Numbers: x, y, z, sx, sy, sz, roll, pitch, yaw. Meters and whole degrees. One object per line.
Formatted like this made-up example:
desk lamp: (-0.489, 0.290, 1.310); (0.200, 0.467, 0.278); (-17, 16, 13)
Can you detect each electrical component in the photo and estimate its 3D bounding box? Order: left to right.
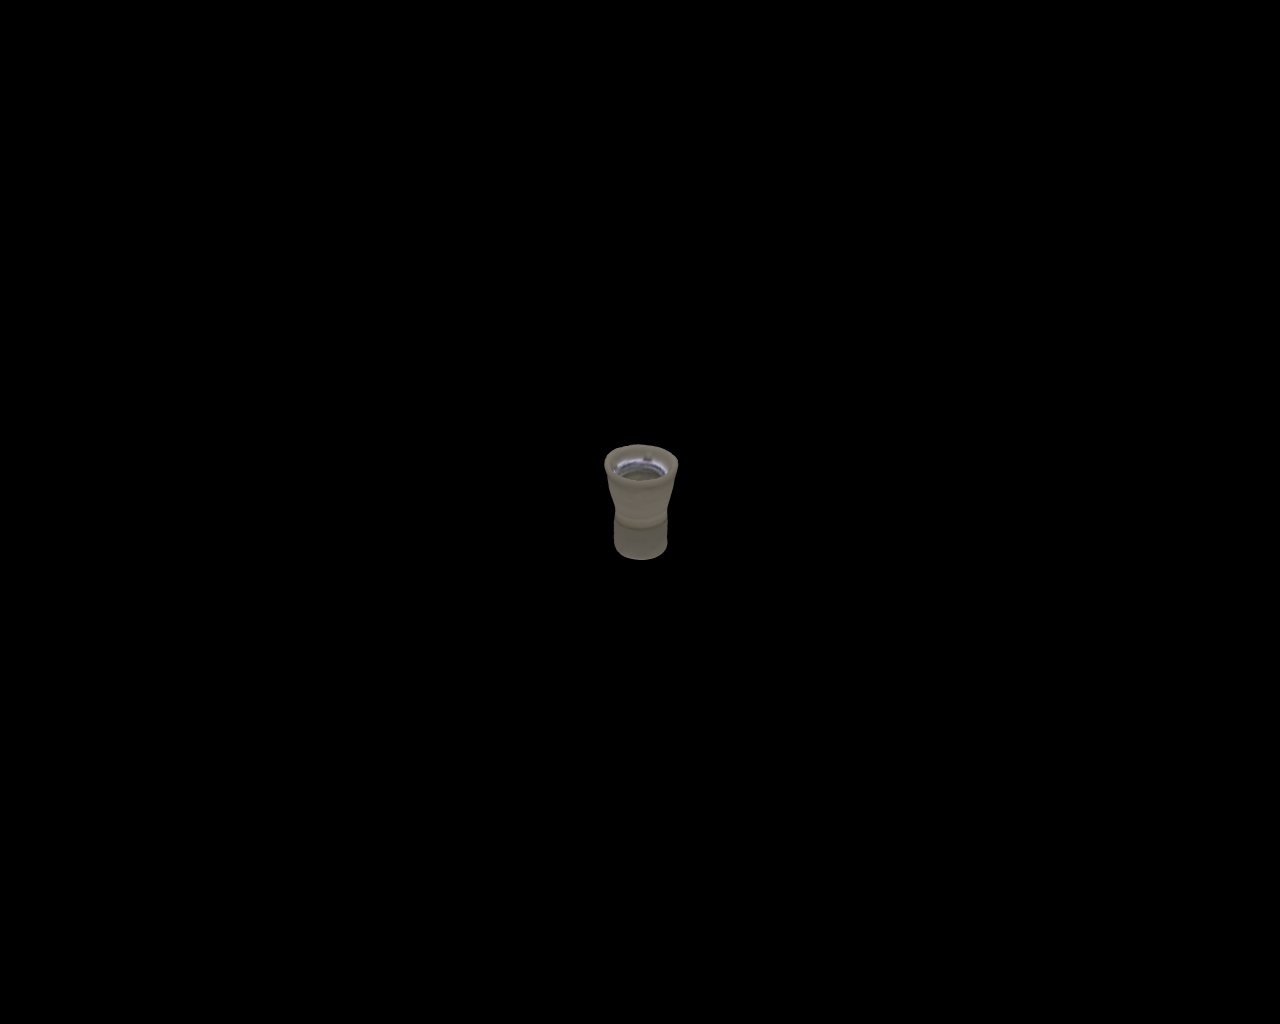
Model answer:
electrical component: (0.001, -0.003, 0.650); (0.044, 0.065, 0.044); (0, 32, 0)
